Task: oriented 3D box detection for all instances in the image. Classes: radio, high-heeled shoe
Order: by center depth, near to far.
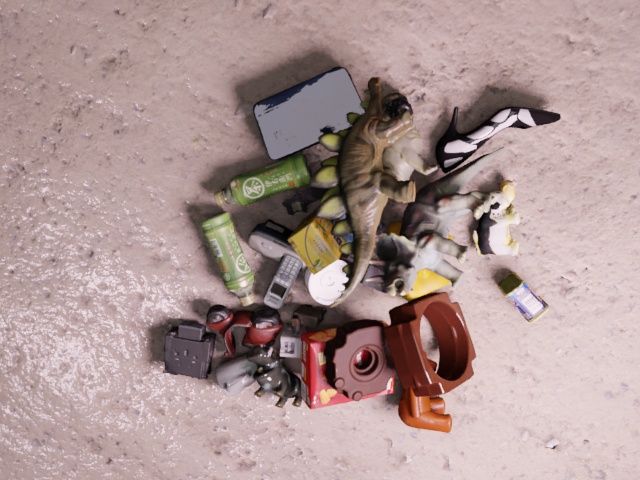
[{"bbox_3d":[0.373,-0.208,1.136,0.249,0.086,0.145,4,106,8],"label":"high-heeled shoe"},{"bbox_3d":[-0.022,-0.271,1.155,0.230,0.073,0.131,-22,99,7],"label":"radio"}]

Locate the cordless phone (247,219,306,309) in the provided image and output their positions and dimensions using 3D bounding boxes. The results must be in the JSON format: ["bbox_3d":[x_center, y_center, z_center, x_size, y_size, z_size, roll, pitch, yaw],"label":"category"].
[{"bbox_3d":[-0.112,0.060,1.235,0.147,0.089,0.184,25,110,-2],"label":"cordless phone"}]

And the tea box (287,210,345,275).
[{"bbox_3d":[-0.002,-0.004,1.162,0.068,0.170,0.098,-35,100,16],"label":"tea box"}]

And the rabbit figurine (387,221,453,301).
[{"bbox_3d":[0.217,0.032,1.187,0.162,0.122,0.173,-27,80,11],"label":"rabbit figurine"}]

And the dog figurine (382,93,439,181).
[{"bbox_3d":[0.147,-0.198,1.154,0.172,0.121,0.190,-30,86,5],"label":"dog figurine"}]

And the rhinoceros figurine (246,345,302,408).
[{"bbox_3d":[-0.102,0.318,1.261,0.073,0.112,0.190,-12,134,33],"label":"rhinoceros figurine"}]

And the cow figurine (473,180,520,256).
[{"bbox_3d":[0.384,-0.047,1.179,0.098,0.068,0.167,-3,102,11],"label":"cow figurine"}]

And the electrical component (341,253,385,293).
[{"bbox_3d":[0.094,0.072,1.182,0.119,0.075,0.047,24,86,-34],"label":"electrical component"}]

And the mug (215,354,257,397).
[{"bbox_3d":[-0.189,0.319,1.289,0.107,0.109,0.080,-30,94,-1],"label":"mug"}]

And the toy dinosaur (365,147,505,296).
[{"bbox_3d":[0.232,-0.038,1.109,0.192,0.131,0.405,19,68,19],"label":"toy dinosaur"}]

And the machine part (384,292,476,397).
[{"bbox_3d":[0.241,0.224,1.171,0.087,0.201,0.201,-25,80,44],"label":"machine part"}]

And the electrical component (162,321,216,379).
[{"bbox_3d":[-0.318,0.265,1.307,0.115,0.058,0.134,7,104,1],"label":"electrical component"}]

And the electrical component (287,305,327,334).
[{"bbox_3d":[-0.033,0.183,1.249,0.078,0.102,0.045,11,107,12],"label":"electrical component"}]

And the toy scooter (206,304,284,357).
[{"bbox_3d":[-0.179,0.223,1.278,0.184,0.075,0.135,4,111,1],"label":"toy scooter"}]

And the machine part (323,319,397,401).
[{"bbox_3d":[0.093,0.259,1.170,0.179,0.056,0.179,-4,101,-23],"label":"machine part"}]

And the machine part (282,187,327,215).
[{"bbox_3d":[-0.015,-0.099,1.198,0.139,0.084,0.039,-26,67,1],"label":"machine part"}]

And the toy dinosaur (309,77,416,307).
[{"bbox_3d":[0.086,-0.105,1.048,0.199,0.105,0.471,-2,76,17],"label":"toy dinosaur"}]

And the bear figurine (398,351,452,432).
[{"bbox_3d":[0.241,0.333,1.252,0.132,0.120,0.195,3,98,0],"label":"bear figurine"}]

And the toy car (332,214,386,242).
[{"bbox_3d":[0.075,-0.056,1.176,0.109,0.161,0.103,-39,56,-5],"label":"toy car"}]
